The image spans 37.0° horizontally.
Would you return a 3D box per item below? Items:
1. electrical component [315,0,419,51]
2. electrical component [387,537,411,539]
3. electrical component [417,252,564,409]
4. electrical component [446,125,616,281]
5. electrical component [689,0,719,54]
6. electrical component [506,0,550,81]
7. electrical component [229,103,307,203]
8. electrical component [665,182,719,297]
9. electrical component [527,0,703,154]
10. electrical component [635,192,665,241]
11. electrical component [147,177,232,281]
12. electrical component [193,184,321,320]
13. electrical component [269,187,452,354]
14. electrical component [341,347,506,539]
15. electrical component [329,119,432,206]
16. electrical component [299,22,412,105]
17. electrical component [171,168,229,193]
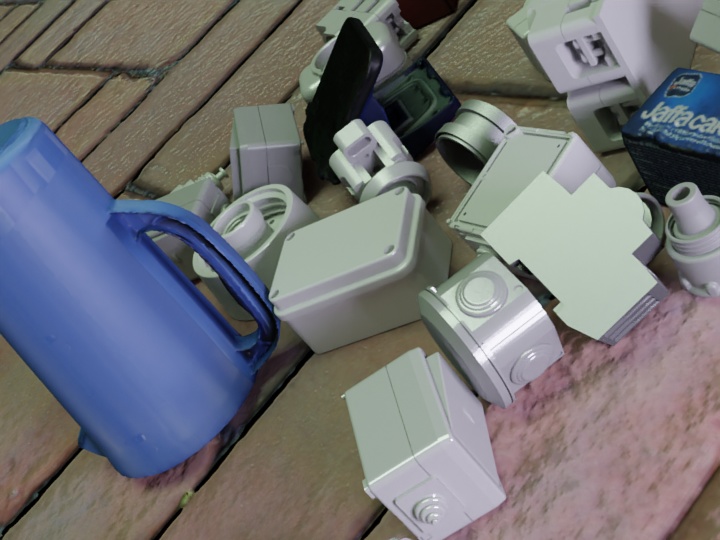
[{"bbox_3d":[0.003,-0.224,1.022,0.055,0.050,0.089,-47,32,-11],"label":"electrical component"},{"bbox_3d":[0.005,0.164,0.547,0.055,0.045,0.045,-26,35,22],"label":"electrical component"},{"bbox_3d":[0.073,0.034,0.606,0.051,0.080,0.080,-37,31,-5],"label":"electrical component"},{"bbox_3d":[0.107,-0.035,0.677,0.062,0.061,0.096,19,72,54],"label":"electrical component"},{"bbox_3d":[0.240,-0.122,0.638,0.047,0.083,0.075,-124,47,-58],"label":"electrical component"},{"bbox_3d":[0.150,-0.196,0.836,0.066,0.047,0.076,-36,33,8],"label":"electrical component"},{"bbox_3d":[-0.083,-0.102,0.931,0.061,0.061,0.096,-6,33,-8],"label":"electrical component"},{"bbox_3d":[0.183,-0.019,0.571,0.048,0.062,0.048,-27,34,20],"label":"electrical component"},{"bbox_3d":[0.179,-0.182,0.734,0.060,0.105,0.186,-10,43,39],"label":"electrical component"},{"bbox_3d":[0.150,-0.027,0.638,0.040,0.040,0.046,-51,28,-16],"label":"electrical component"},{"bbox_3d":[-0.144,-0.030,0.926,0.096,0.061,0.061,-19,38,30],"label":"electrical component"},{"bbox_3d":[-0.083,-0.020,0.852,0.108,0.060,0.108,-27,34,20],"label":"electrical component"},{"bbox_3d":[0.000,0.000,0.743,0.113,0.057,0.078,-21,36,28],"label":"electrical component"},{"bbox_3d":[0.038,0.097,0.580,0.061,0.061,0.096,-34,32,11],"label":"electrical component"},{"bbox_3d":[0.018,-0.068,0.798,0.058,0.078,0.057,-37,53,4],"label":"electrical component"},{"bbox_3d":[-0.005,-0.174,0.961,0.095,0.059,0.053,-32,33,14],"label":"electrical component"},{"bbox_3d":[-0.154,-0.065,1.000,0.078,0.040,0.040,-44,32,-7],"label":"electrical component"}]
